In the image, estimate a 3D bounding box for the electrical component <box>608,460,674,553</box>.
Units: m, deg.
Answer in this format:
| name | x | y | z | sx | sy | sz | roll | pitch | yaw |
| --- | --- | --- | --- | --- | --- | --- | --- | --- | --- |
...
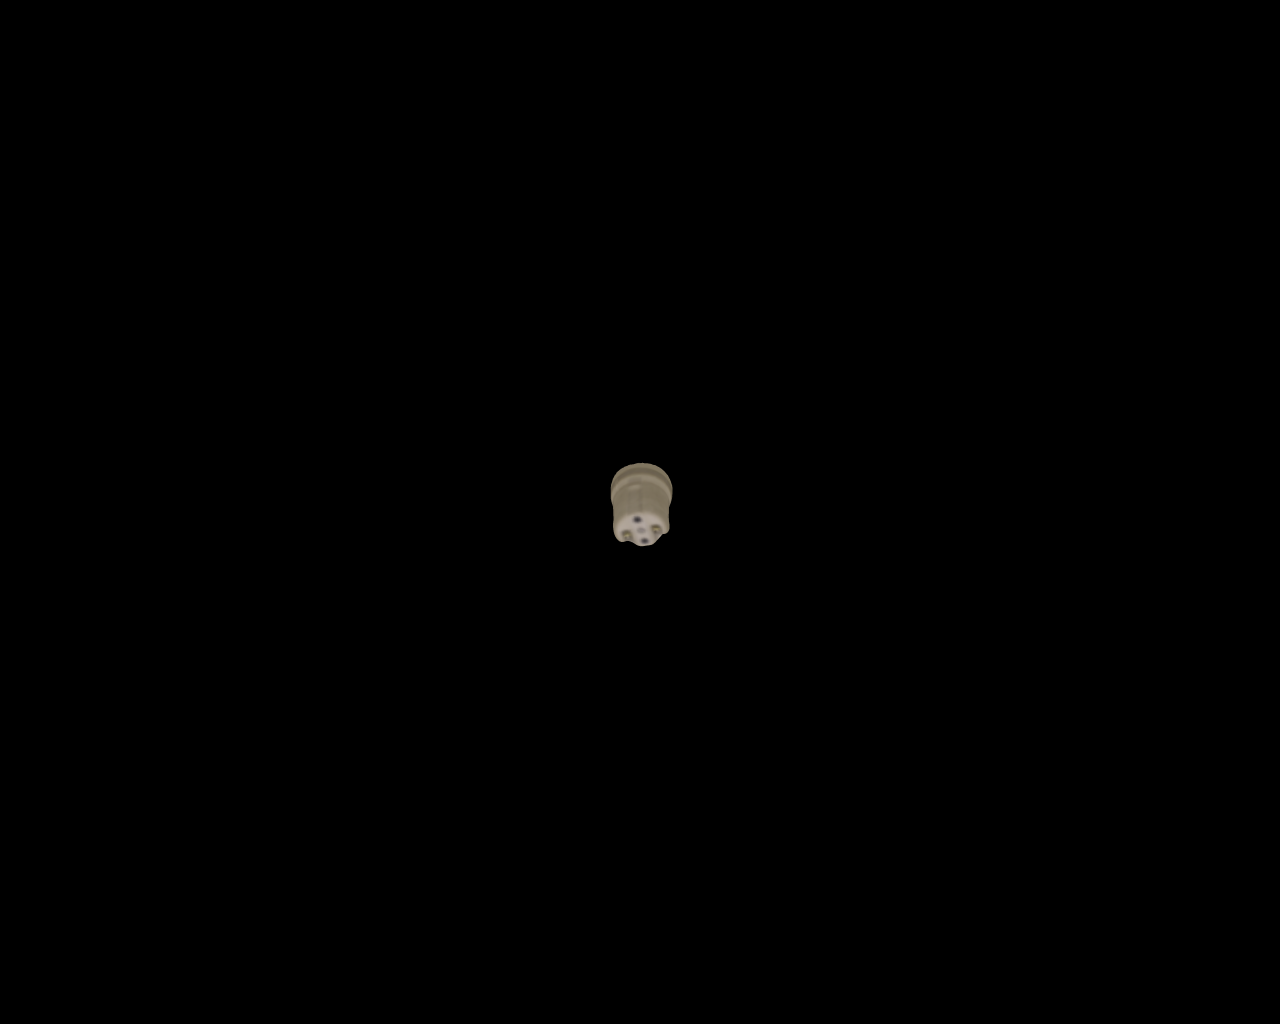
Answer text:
| name | x | y | z | sx | sy | sz | roll | pitch | yaw |
| --- | --- | --- | --- | --- | --- | --- | --- | --- | --- |
| electrical component | 0.001 | -0.003 | 0.650 | 0.040 | 0.040 | 0.046 | 0 | 37 | 0 |
